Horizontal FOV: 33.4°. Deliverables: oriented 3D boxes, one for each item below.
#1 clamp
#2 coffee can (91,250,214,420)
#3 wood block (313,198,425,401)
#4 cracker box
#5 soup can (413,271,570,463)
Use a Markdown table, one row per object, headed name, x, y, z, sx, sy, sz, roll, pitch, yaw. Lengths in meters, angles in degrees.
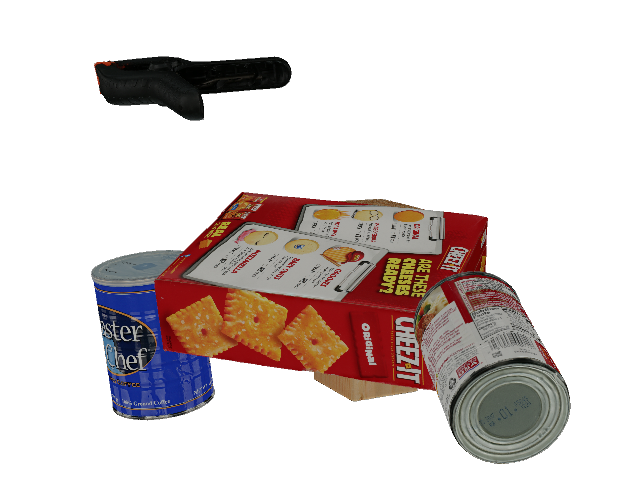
| name | x | y | z | sx | sy | sz | roll | pitch | yaw |
| --- | --- | --- | --- | --- | --- | --- | --- | --- | --- |
| clamp | -0.111 | -0.131 | 0.867 | 0.172 | 0.039 | 0.120 | 18 | 26 | 42 |
| coffee can | -0.162 | 0.090 | 1.041 | 0.103 | 0.140 | 0.103 | -5 | 14 | 1 |
| wood block | 0.053 | 0.063 | 1.192 | 0.090 | 0.206 | 0.091 | -5 | 13 | -30 |
| cracker box | 0.006 | 0.033 | 0.814 | 0.214 | 0.072 | 0.164 | 7 | 28 | 19 |
| soup can | 0.096 | 0.070 | 0.611 | 0.068 | 0.068 | 0.102 | 0 | 26 | -7 |
